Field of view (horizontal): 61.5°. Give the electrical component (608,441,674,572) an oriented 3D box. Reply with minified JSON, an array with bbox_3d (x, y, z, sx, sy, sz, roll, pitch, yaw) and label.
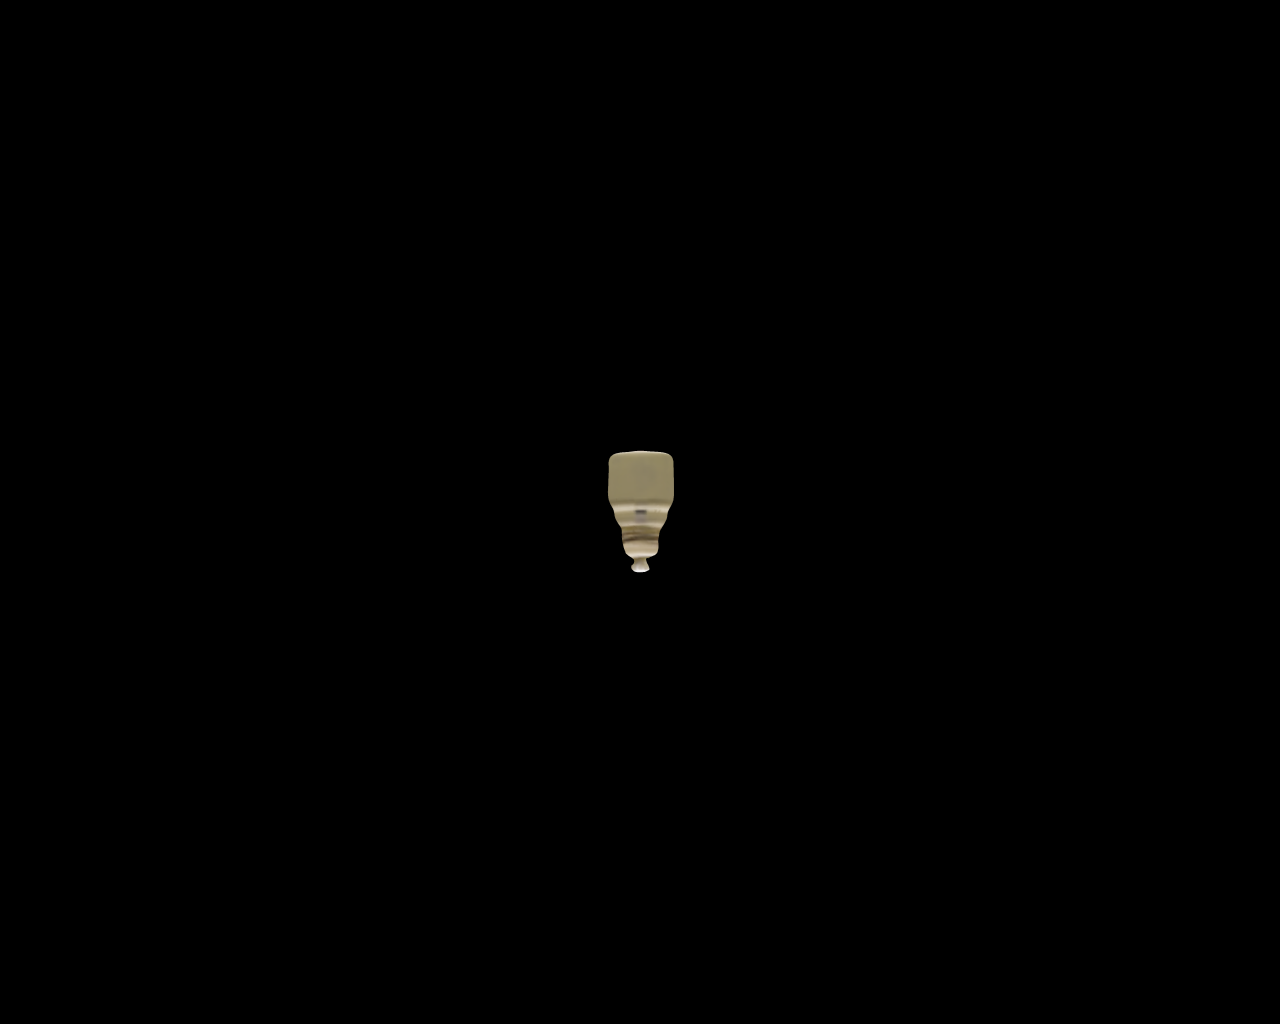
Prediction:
[{"bbox_3d":[0.001,-0.003,0.650,0.040,0.078,0.040,0,-3,0],"label":"electrical component"}]
